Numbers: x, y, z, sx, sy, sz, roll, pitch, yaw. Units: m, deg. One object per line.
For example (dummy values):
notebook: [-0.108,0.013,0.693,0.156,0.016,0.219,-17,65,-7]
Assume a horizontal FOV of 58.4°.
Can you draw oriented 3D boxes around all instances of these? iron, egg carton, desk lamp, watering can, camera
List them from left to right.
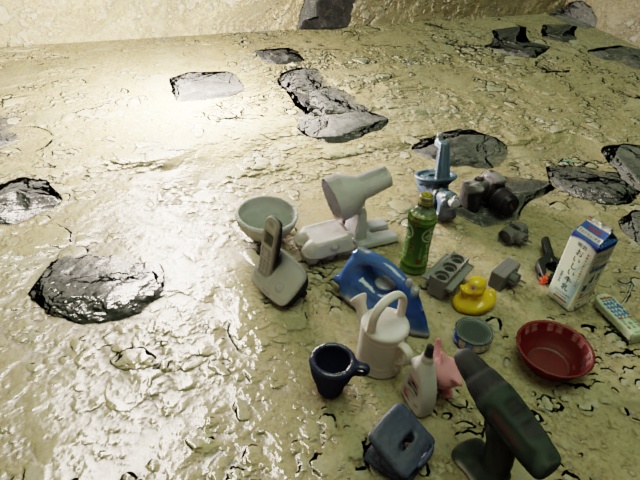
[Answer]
egg carton: [0.013,0.005,1.469,0.151,0.069,0.107,-15,42,-24]
desk lamp: [0.104,-0.087,1.479,0.204,0.214,0.117,-13,41,-21]
watering can: [0.124,0.177,1.155,0.172,0.194,0.101,24,42,24]
iron: [0.154,0.103,1.297,0.257,0.141,0.119,32,45,31]
camera: [0.504,-0.135,1.673,0.143,0.101,0.136,-14,41,-23]

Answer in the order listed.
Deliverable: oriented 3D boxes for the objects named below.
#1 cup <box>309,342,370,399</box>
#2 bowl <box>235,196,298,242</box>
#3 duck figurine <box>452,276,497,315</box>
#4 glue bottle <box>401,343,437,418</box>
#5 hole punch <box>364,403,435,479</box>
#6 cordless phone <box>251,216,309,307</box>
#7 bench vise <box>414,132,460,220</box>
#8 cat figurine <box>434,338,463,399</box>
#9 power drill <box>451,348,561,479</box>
cup: [0.036,0.264,1.115,0.117,0.095,0.091,8,38,4]
bowl: [-0.140,-0.043,1.512,0.167,0.075,0.167,3,38,-2]
duck figurine: [0.366,0.122,1.339,0.105,0.086,0.077,-5,39,-12]
glue bottle: [0.193,0.255,1.078,0.037,0.173,0.078,-15,41,-23]
hole punch: [0.145,0.359,1.006,0.100,0.091,0.109,28,44,28]
cordless phone: [-0.090,0.047,1.309,0.094,0.185,0.147,-27,47,-34]
bench vise: [0.354,-0.179,1.618,0.122,0.220,0.206,-19,43,-27]
cat figurine: [0.241,0.252,1.132,0.067,0.118,0.127,3,38,-2]
power drill: [0.291,0.323,0.970,0.076,0.208,0.228,-19,43,-27]
